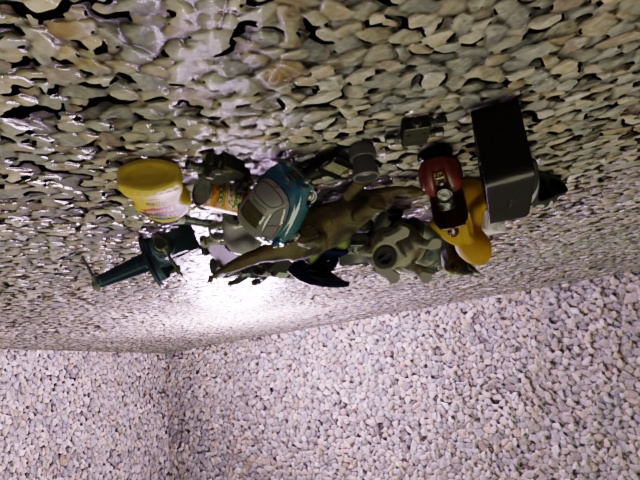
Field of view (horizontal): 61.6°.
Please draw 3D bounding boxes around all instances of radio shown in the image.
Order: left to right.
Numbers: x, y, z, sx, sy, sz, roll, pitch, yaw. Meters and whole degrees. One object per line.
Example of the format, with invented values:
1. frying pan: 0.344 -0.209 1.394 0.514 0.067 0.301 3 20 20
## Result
1. radio: 0.292 -0.118 0.862 0.073 0.131 0.229 -11 164 15

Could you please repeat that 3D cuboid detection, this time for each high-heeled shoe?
1. high-heeled shoe: 0.443 -0.115 1.052 0.145 0.086 0.248 -18 163 4

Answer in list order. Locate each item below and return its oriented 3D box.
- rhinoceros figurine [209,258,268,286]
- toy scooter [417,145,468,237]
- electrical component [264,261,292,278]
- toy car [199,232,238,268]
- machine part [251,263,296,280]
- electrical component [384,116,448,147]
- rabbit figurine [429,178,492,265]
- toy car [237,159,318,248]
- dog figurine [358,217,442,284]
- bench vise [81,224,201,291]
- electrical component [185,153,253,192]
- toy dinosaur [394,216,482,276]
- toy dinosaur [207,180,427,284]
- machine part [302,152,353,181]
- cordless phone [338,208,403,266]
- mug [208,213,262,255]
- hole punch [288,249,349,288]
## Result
1. rhinoceros figurine: -0.210 0.078 1.428 0.190 0.073 0.112 7 160 -40
2. toy scooter: 0.223 -0.080 0.958 0.075 0.135 0.183 -11 163 16
3. electrical component: -0.072 0.036 1.299 0.115 0.058 0.134 15 131 -46
4. toy car: -0.226 0.022 1.261 0.074 0.056 0.201 -9 162 3
5. machine part: -0.100 0.063 1.421 0.079 0.079 0.243 -20 159 38
6. electrical component: 0.146 -0.167 0.824 0.094 0.021 0.063 -8 164 4
7. rabbit figurine: 0.304 -0.035 1.087 0.122 0.173 0.162 -15 167 38
8. toy car: -0.080 -0.050 0.886 0.103 0.109 0.161 -31 163 -45
9. dog figurine: 0.152 0.003 1.139 0.172 0.121 0.191 18 -164 -15
10. bench vise: -0.370 0.048 1.136 0.241 0.128 0.224 -24 -174 -9
11. electrical component: -0.154 -0.107 0.859 0.078 0.045 0.102 -15 162 22
12. toy dinosaur: 0.280 0.037 1.357 0.192 0.131 0.405 16 171 -4
13. toy dinosaur: -0.019 -0.014 1.044 0.472 0.105 0.198 -18 160 1
14. machine part: -0.009 -0.114 0.920 0.139 0.039 0.084 -21 168 34
15. cordless phone: 0.112 -0.017 1.269 0.147 0.089 0.184 -2 152 -17
16. mug: -0.173 -0.027 1.088 0.110 0.081 0.107 -1 153 0
17. hole punch: -0.003 0.069 1.231 0.116 0.092 0.142 -14 169 42
